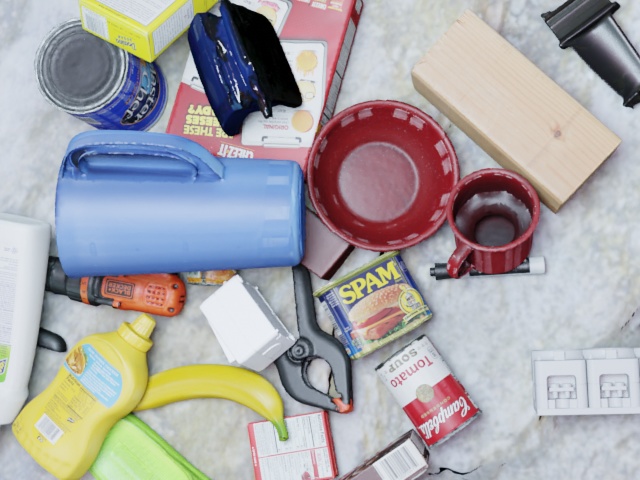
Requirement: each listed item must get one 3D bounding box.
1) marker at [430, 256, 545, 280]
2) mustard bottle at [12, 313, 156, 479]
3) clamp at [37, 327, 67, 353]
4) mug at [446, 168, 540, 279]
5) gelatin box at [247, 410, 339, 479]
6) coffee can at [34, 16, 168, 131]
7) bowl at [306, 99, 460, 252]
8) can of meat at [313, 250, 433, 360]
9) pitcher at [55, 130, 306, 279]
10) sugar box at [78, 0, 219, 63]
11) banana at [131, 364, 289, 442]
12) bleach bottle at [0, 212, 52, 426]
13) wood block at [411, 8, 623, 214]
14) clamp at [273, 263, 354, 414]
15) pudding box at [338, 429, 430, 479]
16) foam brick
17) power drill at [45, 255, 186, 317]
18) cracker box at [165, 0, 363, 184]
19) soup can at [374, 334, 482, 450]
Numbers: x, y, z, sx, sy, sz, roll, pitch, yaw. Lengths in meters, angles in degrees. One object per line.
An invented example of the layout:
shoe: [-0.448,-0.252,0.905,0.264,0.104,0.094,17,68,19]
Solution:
marker: [0.178,0.030,1.138,0.121,0.020,0.020,-4,85,9]
mustard bottle: [-0.242,0.159,1.155,0.096,0.058,0.191,38,91,26]
clamp: [-0.412,0.101,1.218,0.164,0.036,0.210,-43,84,3]
mug: [0.171,-0.006,1.098,0.093,0.081,0.117,34,76,22]
gelatin box: [-0.029,0.226,1.151,0.089,0.030,0.073,-11,83,7]
coffee can: [-0.234,-0.173,1.157,0.103,0.140,0.103,-1,85,9]
bowl: [0.064,-0.065,1.137,0.162,0.055,0.162,0,85,-3]
can of meat: [0.057,0.068,1.126,0.102,0.057,0.084,-27,84,-15]
pitcher: [-0.138,-0.034,1.073,0.243,0.149,0.145,0,91,2]
sugar box: [-0.154,-0.262,1.092,0.093,0.048,0.176,29,55,19]
banana: [-0.120,0.166,1.156,0.198,0.037,0.069,7,58,19]
bleach bottle: [-0.358,0.098,1.163,0.103,0.068,0.251,11,97,13]
wood block: [0.201,-0.132,1.111,0.206,0.090,0.091,43,92,10]
clamp: [-0.030,0.122,1.150,0.120,0.039,0.171,-34,70,12]
pudding box: [0.059,0.245,1.106,0.113,0.090,0.039,-33,84,4]
foam brick: [-0.008,0.001,1.153,0.078,0.053,0.051,38,92,11]
power drill: [-0.226,-0.017,1.185,0.184,0.057,0.188,10,92,10]
cracker box: [-0.060,-0.183,1.166,0.164,0.072,0.214,16,89,12]
soup can: [0.112,0.158,1.115,0.068,0.068,0.102,-36,81,5]
